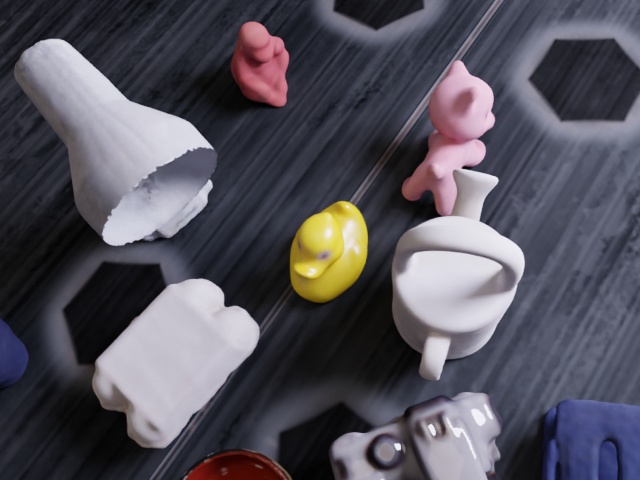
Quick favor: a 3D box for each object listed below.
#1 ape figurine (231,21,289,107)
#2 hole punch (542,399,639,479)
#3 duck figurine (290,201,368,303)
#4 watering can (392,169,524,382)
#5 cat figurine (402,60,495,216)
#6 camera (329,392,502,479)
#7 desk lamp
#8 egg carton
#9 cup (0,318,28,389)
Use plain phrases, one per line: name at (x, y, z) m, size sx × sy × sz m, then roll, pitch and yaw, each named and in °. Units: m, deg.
ape figurine at (-0.069, -0.204, 0.644) m, size 0.076 × 0.092 × 0.078 m, roll 34°, pitch 76°, yaw 19°
hole punch at (0.229, 0.184, 0.449) m, size 0.101 × 0.091 × 0.109 m, roll 6°, pitch 69°, yaw 10°
duck figurine at (0.005, 0.002, 0.554) m, size 0.077 × 0.086 × 0.105 m, roll 23°, pitch 73°, yaw 16°
watering can at (0.108, 0.024, 0.473) m, size 0.101 × 0.194 × 0.173 m, roll -8°, pitch 67°, yaw 5°
cat figurine at (0.130, -0.105, 0.564) m, size 0.067 × 0.118 × 0.128 m, roll 22°, pitch 72°, yaw 15°
camera at (0.092, 0.203, 0.453) m, size 0.143 × 0.101 × 0.136 m, roll -21°, pitch 67°, yaw -1°
desk lamp at (-0.182, -0.077, 0.541) m, size 0.118 × 0.214 × 0.203 m, roll -42°, pitch 69°, yaw -10°
egg carton at (-0.135, 0.111, 0.537) m, size 0.107 × 0.069 × 0.150 m, roll 37°, pitch 77°, yaw 19°
cup at (-0.337, 0.119, 0.546) m, size 0.118 × 0.095 × 0.091 m, roll -39°, pitch 68°, yaw -9°
